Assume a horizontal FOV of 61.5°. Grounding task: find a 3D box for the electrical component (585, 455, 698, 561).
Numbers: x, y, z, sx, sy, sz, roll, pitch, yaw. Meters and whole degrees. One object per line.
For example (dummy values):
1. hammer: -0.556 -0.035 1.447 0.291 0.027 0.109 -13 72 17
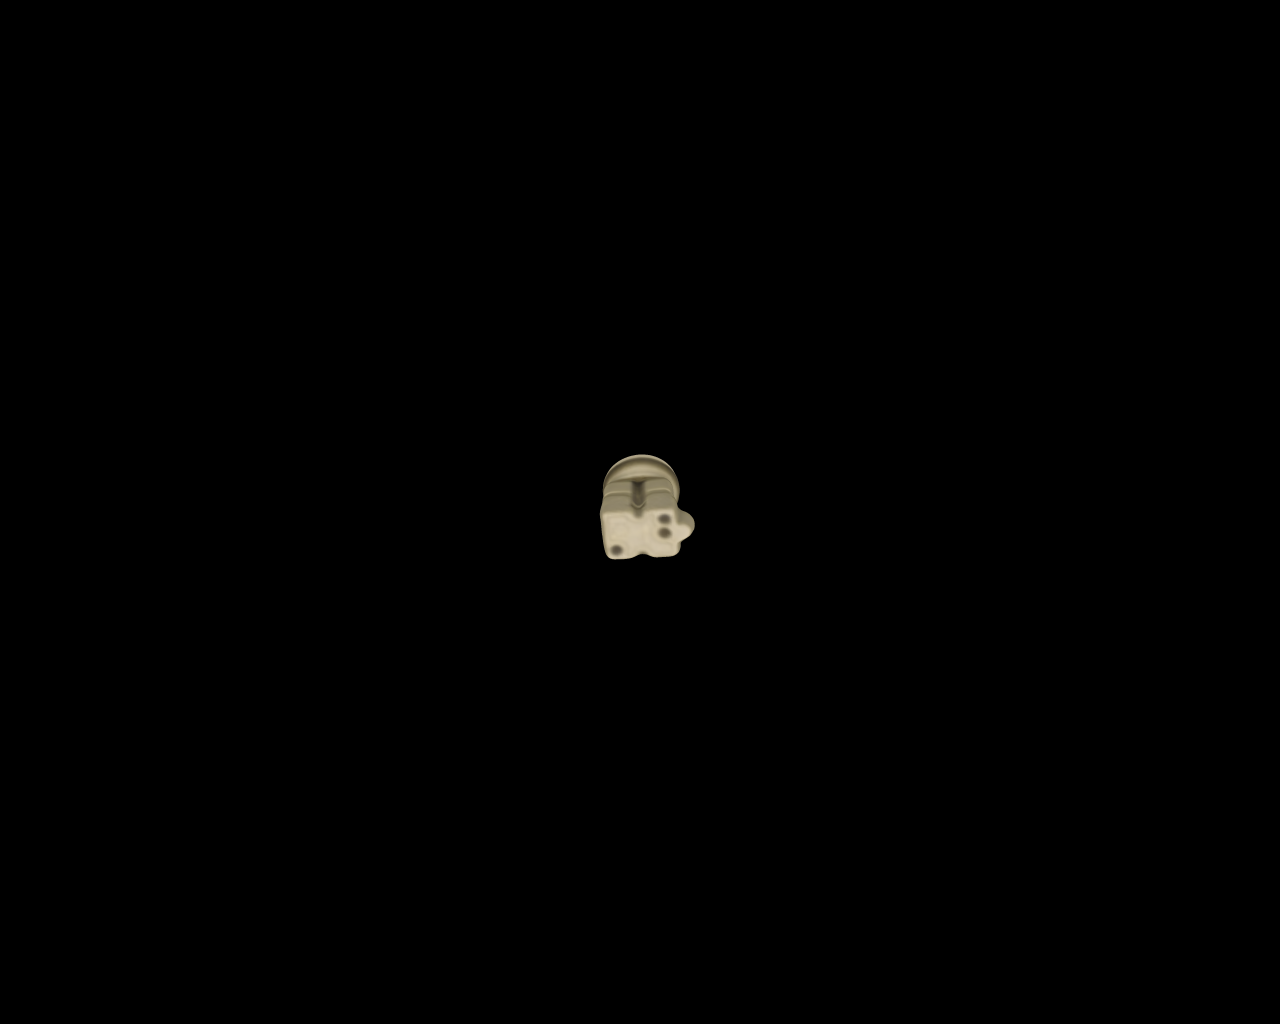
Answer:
1. electrical component: 0.001 -0.003 0.650 0.066 0.048 0.055 -3 35 2
